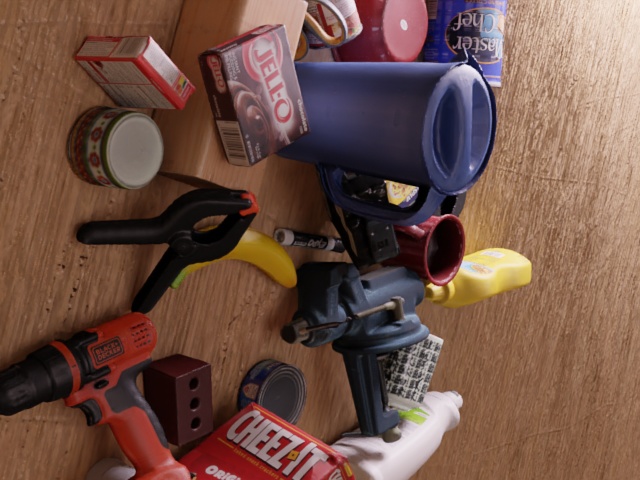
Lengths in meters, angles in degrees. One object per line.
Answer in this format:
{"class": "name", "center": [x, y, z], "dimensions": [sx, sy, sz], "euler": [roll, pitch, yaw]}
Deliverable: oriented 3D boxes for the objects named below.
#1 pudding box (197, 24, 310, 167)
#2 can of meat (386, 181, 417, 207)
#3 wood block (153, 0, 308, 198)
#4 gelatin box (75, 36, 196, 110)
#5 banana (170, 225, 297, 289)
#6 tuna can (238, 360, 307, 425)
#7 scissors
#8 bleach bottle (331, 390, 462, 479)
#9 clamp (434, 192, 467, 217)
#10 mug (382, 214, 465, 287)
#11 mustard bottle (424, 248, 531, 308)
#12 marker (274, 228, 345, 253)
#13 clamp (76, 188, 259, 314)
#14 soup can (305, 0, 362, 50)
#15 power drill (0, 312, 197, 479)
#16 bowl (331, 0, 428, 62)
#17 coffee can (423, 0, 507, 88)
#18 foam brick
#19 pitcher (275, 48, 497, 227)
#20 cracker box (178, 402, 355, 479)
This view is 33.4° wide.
{"class": "pudding box", "center": [-0.061, -0.137, 1.007], "dimensions": [0.089, 0.039, 0.113], "euler": [-34, 122, -39]}
{"class": "can of meat", "center": [0.087, -0.079, 1.327], "dimensions": [0.101, 0.058, 0.084], "euler": [-40, 125, -38]}
{"class": "wood block", "center": [-0.095, -0.155, 1.066], "dimensions": [0.090, 0.090, 0.206], "euler": [19, 84, -49]}
{"class": "gelatin box", "center": [-0.170, -0.153, 0.976], "dimensions": [0.073, 0.089, 0.030], "euler": [49, 60, -44]}
{"class": "banana", "center": [-0.088, 0.017, 1.160], "dimensions": [0.197, 0.037, 0.070], "euler": [4, 113, -49]}
{"class": "tuna can", "center": [-0.055, 0.182, 1.236], "dimensions": [0.085, 0.034, 0.086], "euler": [-15, 110, -47]}
{"class": "scissors", "center": [-0.060, -0.263, 1.126], "dimensions": [0.201, 0.096, 0.016], "euler": [36, 39, -17]}
{"class": "bleach bottle", "center": [0.112, 0.262, 1.399], "dimensions": [0.250, 0.103, 0.068], "euler": [-24, 122, -44]}
{"class": "clamp", "center": [0.165, -0.100, 1.429], "dimensions": [0.164, 0.036, 0.210], "euler": [18, 85, -50]}
{"class": "mug", "center": [0.122, 0.003, 1.367], "dimensions": [0.117, 0.082, 0.093], "euler": [32, 74, -49]}
{"class": "mustard bottle", "center": [0.203, 0.055, 1.464], "dimensions": [0.191, 0.096, 0.058], "euler": [-13, 109, -48]}
{"class": "marker", "center": [-0.008, 0.002, 1.261], "dimensions": [0.120, 0.020, 0.020], "euler": [9, 92, -50]}
{"class": "clamp", "center": [-0.144, -0.006, 1.026], "dimensions": [0.171, 0.039, 0.120], "euler": [-35, 133, 7]}
{"class": "soup can", "center": [0.000, -0.269, 1.169], "dimensions": [0.068, 0.069, 0.102], "euler": [-44, 129, -35]}
{"class": "power drill", "center": [-0.206, 0.178, 0.996], "dimensions": [0.184, 0.058, 0.187], "euler": [-24, 97, -42]}
{"class": "bowl", "center": [0.081, -0.259, 1.277], "dimensions": [0.161, 0.055, 0.162], "euler": [-14, 109, -47]}
{"class": "coffee can", "center": [0.184, -0.267, 1.361], "dimensions": [0.102, 0.103, 0.140], "euler": [-7, 104, -49]}
{"class": "foam brick", "center": [-0.147, 0.165, 1.108], "dimensions": [0.052, 0.051, 0.078], "euler": [-17, 111, -47]}
{"class": "pitcher", "center": [0.050, -0.117, 1.125], "dimensions": [0.149, 0.243, 0.145], "euler": [-40, 127, -37]}
{"class": "cracker box", "center": [-0.091, 0.276, 1.090], "dimensions": [0.213, 0.164, 0.072], "euler": [-37, 126, -27]}
